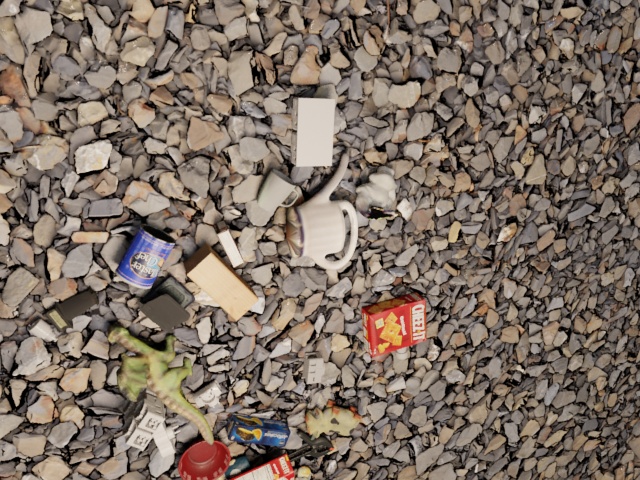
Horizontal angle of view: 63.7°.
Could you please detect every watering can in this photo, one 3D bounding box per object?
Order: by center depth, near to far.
[{"bbox_3d":[0.005,-0.076,1.512,0.225,0.104,0.345,-8,101,-21],"label":"watering can"}]

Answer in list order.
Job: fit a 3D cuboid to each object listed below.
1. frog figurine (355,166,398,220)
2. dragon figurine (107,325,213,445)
[{"bbox_3d":[0.171,-0.147,1.569,0.137,0.121,0.162,8,68,-23],"label":"frog figurine"},{"bbox_3d":[-0.444,0.380,1.366,0.121,0.416,0.242,-45,157,15],"label":"dragon figurine"}]
